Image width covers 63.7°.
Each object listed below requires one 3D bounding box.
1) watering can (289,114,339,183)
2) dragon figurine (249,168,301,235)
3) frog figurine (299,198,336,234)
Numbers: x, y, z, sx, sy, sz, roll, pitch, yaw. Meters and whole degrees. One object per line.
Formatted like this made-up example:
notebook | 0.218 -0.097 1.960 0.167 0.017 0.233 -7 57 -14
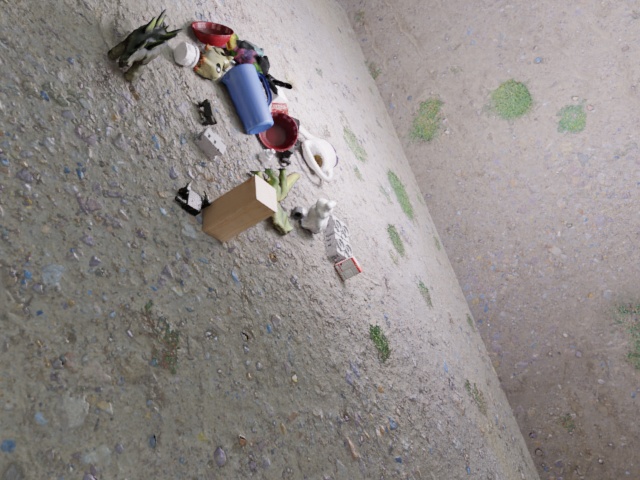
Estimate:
watering can | -0.026 -0.413 2.278 0.347 0.103 0.227 61 25 -2
dragon figurine | -0.149 -0.136 1.830 0.412 0.121 0.243 -8 89 -61
frog figurine | 0.006 -0.099 1.967 0.121 0.158 0.140 55 26 -18
